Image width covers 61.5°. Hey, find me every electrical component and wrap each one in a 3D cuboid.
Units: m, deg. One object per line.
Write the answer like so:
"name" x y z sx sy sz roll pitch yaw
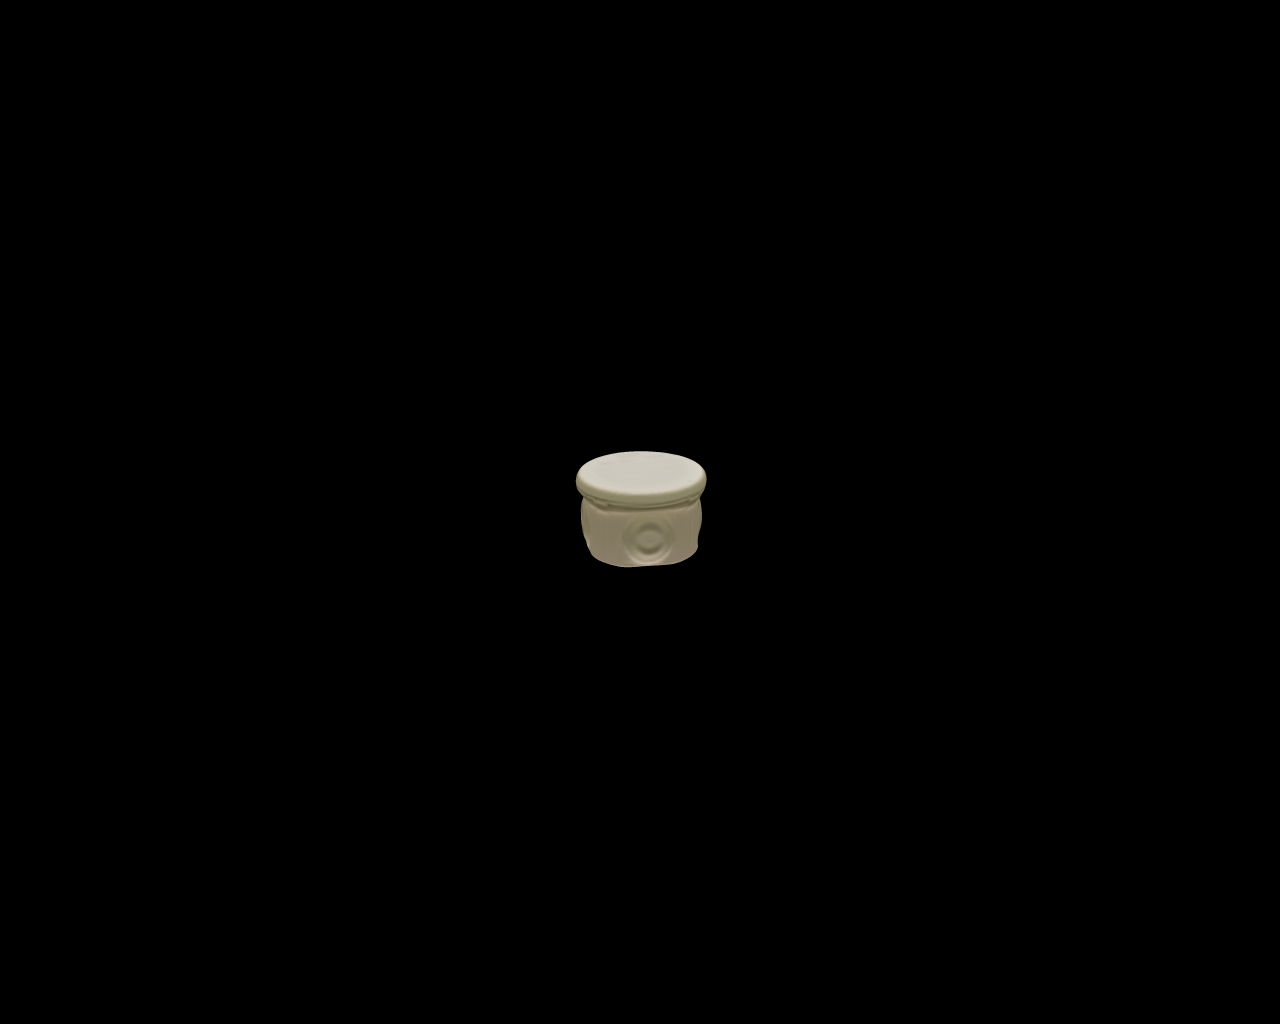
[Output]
"electrical component" 0.001 -0.003 0.650 0.080 0.050 0.080 0 22 0
